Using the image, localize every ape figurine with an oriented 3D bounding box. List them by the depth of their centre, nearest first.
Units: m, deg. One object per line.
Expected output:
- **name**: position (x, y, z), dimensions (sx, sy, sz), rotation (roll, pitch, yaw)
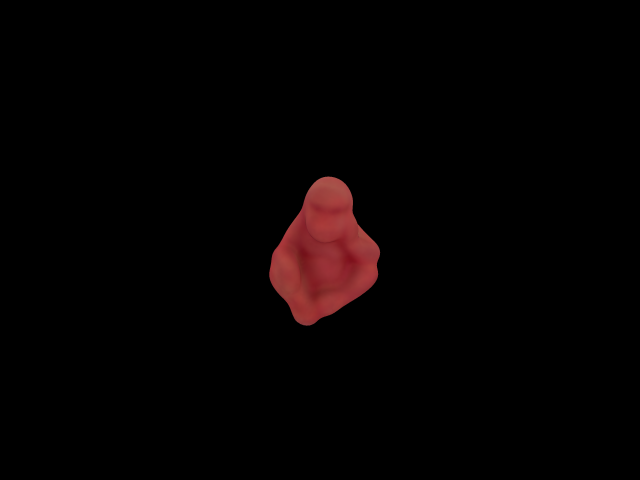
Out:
- **ape figurine**: position (0.004, 0.001, 0.400), dimensions (0.078, 0.092, 0.076), rotation (0, 25, 0)
